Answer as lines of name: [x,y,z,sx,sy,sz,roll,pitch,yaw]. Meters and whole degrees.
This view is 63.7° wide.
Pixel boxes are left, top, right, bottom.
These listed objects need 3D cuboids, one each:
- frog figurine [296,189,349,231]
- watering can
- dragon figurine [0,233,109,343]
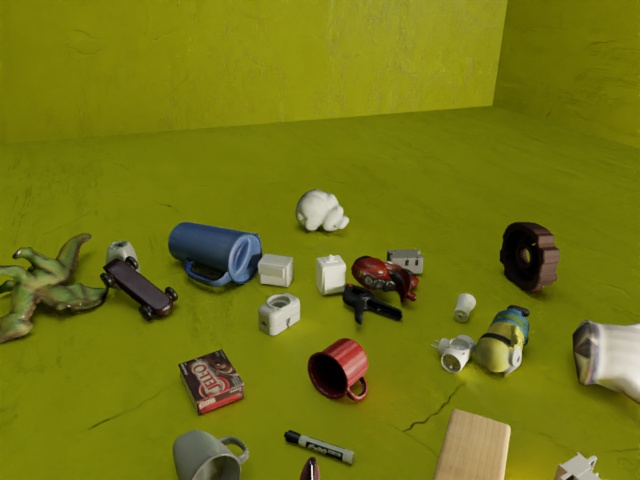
frog figurine: [0.005,-0.081,1.607,0.138,0.120,0.162,-41,48,-9]
watering can: [0.620,0.212,1.017,0.225,0.102,0.354,10,28,19]
dragon figurine: [-0.628,0.106,1.247,0.244,0.119,0.418,26,33,11]
